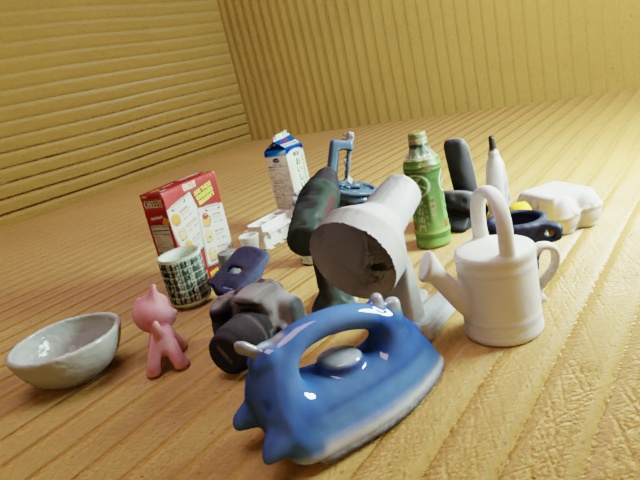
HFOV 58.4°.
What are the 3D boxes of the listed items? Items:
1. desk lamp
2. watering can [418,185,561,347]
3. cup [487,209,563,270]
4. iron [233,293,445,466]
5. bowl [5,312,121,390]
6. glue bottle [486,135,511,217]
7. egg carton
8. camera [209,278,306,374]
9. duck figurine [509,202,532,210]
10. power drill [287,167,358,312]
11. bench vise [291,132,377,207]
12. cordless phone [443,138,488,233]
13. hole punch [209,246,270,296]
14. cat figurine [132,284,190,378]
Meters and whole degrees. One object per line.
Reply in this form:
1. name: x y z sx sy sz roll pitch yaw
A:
1. desk lamp: 0.093 0.031 0.768 0.117 0.214 0.204 0 21 36
2. watering can: 0.213 0.029 0.719 0.173 0.194 0.100 -20 18 -23
3. cup: 0.318 0.010 0.878 0.092 0.095 0.117 -26 21 -37
4. iron: 0.027 0.129 0.624 0.259 0.141 0.118 -21 19 -27
5. bowl: -0.378 0.178 0.874 0.167 0.075 0.167 -12 17 4
6. glue bottle: 0.355 -0.125 1.151 0.037 0.173 0.078 -3 19 28
7. egg carton: 0.440 -0.062 1.065 0.107 0.069 0.150 -17 17 -14
8. camera: -0.109 0.121 0.819 0.142 0.101 0.137 -2 20 31
9. duck figurine: 0.348 -0.025 0.983 0.077 0.086 0.105 5 24 45
10. power drill: 0.009 0.003 0.927 0.075 0.208 0.230 -8 17 14
11. bench vise: 0.034 -0.127 1.310 0.207 0.220 0.121 -15 17 -6
12. cordless phone: 0.259 -0.117 1.174 0.147 0.185 0.094 3 23 41
13. hole punch: -0.141 0.068 1.029 0.101 0.091 0.108 -26 21 -37
14. cat figurine: -0.247 0.128 0.867 0.067 0.118 0.127 -17 17 -14
